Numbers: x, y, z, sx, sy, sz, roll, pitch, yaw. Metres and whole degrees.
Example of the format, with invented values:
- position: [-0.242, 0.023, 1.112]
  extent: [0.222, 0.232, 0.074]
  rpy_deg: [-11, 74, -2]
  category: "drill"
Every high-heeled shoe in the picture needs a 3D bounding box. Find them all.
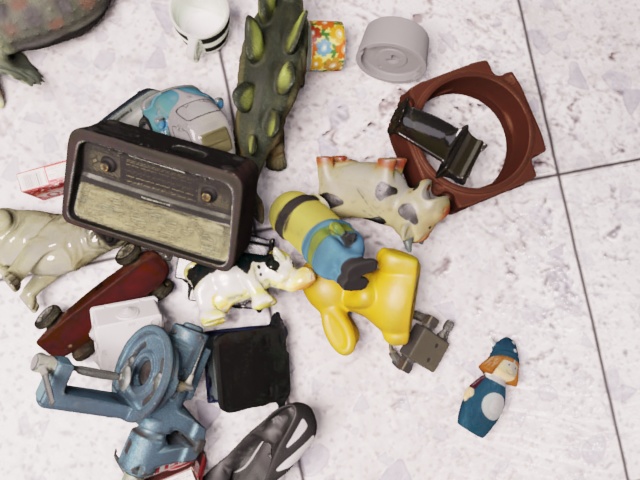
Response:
- position: [-0.110, 0.310, 0.719]
  extent: [0.249, 0.145, 0.086]
  rpy_deg: [-30, 54, -18]
  category: "high-heeled shoe"

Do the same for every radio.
- position: [-0.196, -0.060, 0.671]
  extent: [0.230, 0.073, 0.131]
  rpy_deg: [16, 115, 3]
  category: "radio"

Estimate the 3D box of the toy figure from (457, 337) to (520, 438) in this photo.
- position: [0.262, 0.219, 0.811]
  extent: [0.064, 0.058, 0.154]
  rpy_deg: [37, 79, -41]
  category: "toy figure"

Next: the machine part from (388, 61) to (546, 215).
- position: [0.222, -0.155, 0.821]
  extent: [0.201, 0.087, 0.201]
  rpy_deg: [-22, 89, -7]
  category: "machine part"

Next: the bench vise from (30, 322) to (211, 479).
- position: [-0.242, 0.195, 0.660]
  extent: [0.240, 0.129, 0.223]
  rpy_deg: [29, 89, -44]
  category: "bench vise"

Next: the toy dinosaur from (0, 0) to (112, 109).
- position: [-0.387, -0.344, 0.768]
  extent: [0.405, 0.131, 0.192]
  rpy_deg: [-37, 102, -11]
  category: "toy dinosaur"

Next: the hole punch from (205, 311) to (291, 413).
- position: [-0.108, 0.179, 0.772]
  extent: [0.116, 0.092, 0.142]
  rpy_deg: [-1, 82, -32]
  category: "hole punch"

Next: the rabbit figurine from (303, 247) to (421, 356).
- position: [0.054, 0.082, 0.788]
  extent: [0.173, 0.122, 0.162]
  rpy_deg: [13, 94, 10]
  category: "rabbit figurine"

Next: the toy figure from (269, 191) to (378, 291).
- position: [0.000, -0.005, 0.729]
  extent: [0.082, 0.089, 0.180]
  rpy_deg: [-52, 48, 13]
  category: "toy figure"

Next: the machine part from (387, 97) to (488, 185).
- position: [0.160, -0.140, 0.753]
  extent: [0.139, 0.039, 0.084]
  rpy_deg: [32, 89, -4]
  category: "machine part"

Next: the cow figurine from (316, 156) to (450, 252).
- position: [0.089, -0.057, 0.774]
  extent: [0.195, 0.085, 0.127]
  rpy_deg: [8, 106, 25]
  category: "cow figurine"

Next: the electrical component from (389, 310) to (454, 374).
- position: [0.150, 0.154, 0.812]
  extent: [0.078, 0.045, 0.102]
  rpy_deg: [29, 85, -31]
  category: "electrical component"

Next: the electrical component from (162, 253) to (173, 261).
- position: [-0.213, -0.014, 0.779]
  extent: [0.021, 0.063, 0.094]
  rpy_deg: [22, 73, -27]
  category: "electrical component"

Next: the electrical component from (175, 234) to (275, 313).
- position: [-0.140, 0.040, 0.785]
  extent: [0.134, 0.058, 0.115]
  rpy_deg: [10, 83, -5]
  category: "electrical component"

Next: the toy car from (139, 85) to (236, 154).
- position: [-0.165, -0.131, 0.725]
  extent: [0.109, 0.103, 0.161]
  rpy_deg: [-28, 107, -32]
  category: "toy car"

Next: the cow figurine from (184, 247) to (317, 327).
- position: [-0.094, 0.049, 0.729]
  extent: [0.167, 0.068, 0.098]
  rpy_deg: [-19, 78, -9]
  category: "cow figurine"

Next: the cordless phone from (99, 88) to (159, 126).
- position: [-0.236, -0.108, 0.775]
  extent: [0.146, 0.089, 0.184]
  rpy_deg: [-47, 108, -23]
  category: "cordless phone"

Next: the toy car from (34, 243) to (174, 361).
- position: [-0.304, 0.088, 0.761]
  extent: [0.202, 0.053, 0.089]
  rpy_deg: [-39, 123, -6]
  category: "toy car"

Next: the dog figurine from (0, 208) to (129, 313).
- position: [-0.372, -0.018, 0.759]
  extent: [0.172, 0.121, 0.190]
  rpy_deg: [46, 64, 5]
  category: "dog figurine"

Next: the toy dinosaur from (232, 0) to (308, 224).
- position: [-0.062, -0.257, 0.747]
  extent: [0.105, 0.198, 0.471]
  rpy_deg: [5, 87, -8]
  category: "toy dinosaur"
